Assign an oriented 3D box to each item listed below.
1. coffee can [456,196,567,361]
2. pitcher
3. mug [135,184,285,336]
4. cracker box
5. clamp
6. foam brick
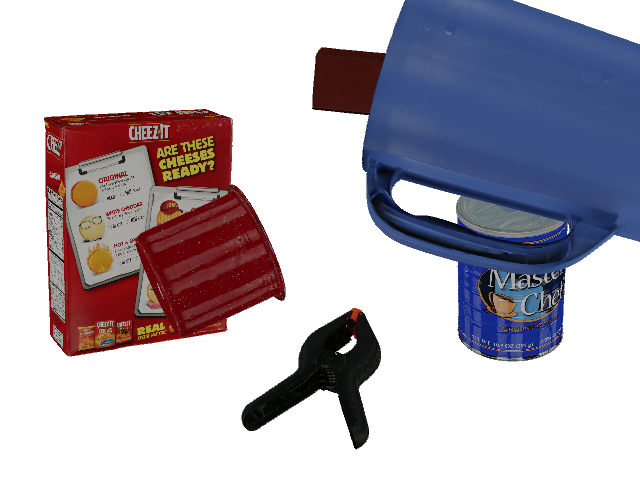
[{"bbox_3d":[0.180,0.028,1.010,0.103,0.140,0.103,-4,29,2],"label":"coffee can"},{"bbox_3d":[0.151,-0.062,0.662,0.243,0.149,0.144,19,29,9],"label":"pitcher"},{"bbox_3d":[-0.086,0.014,0.782,0.081,0.093,0.117,-25,25,-13],"label":"mug"},{"bbox_3d":[-0.171,-0.011,1.002,0.163,0.214,0.072,-7,18,-30],"label":"cracker box"},{"bbox_3d":[0.017,0.129,0.997,0.120,0.039,0.171,16,45,25],"label":"clamp"},{"bbox_3d":[0.034,-0.143,0.965,0.078,0.051,0.053,7,17,6],"label":"foam brick"}]
